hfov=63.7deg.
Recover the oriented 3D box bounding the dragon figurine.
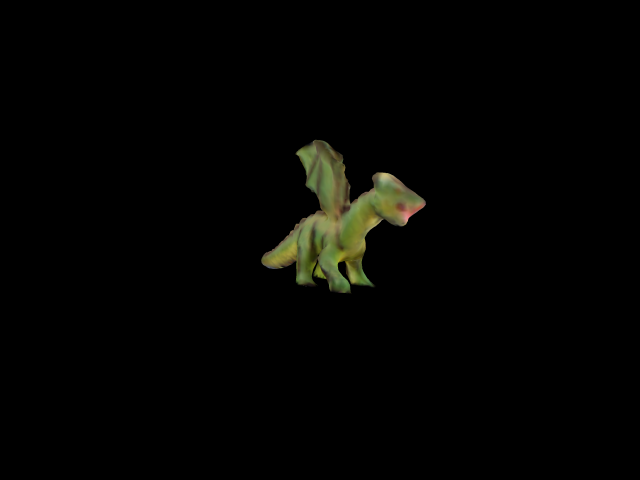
[{"bbox_3d":[0.003,-0.043,0.850,0.122,0.242,0.411,-4,8,-39],"label":"dragon figurine"}]
